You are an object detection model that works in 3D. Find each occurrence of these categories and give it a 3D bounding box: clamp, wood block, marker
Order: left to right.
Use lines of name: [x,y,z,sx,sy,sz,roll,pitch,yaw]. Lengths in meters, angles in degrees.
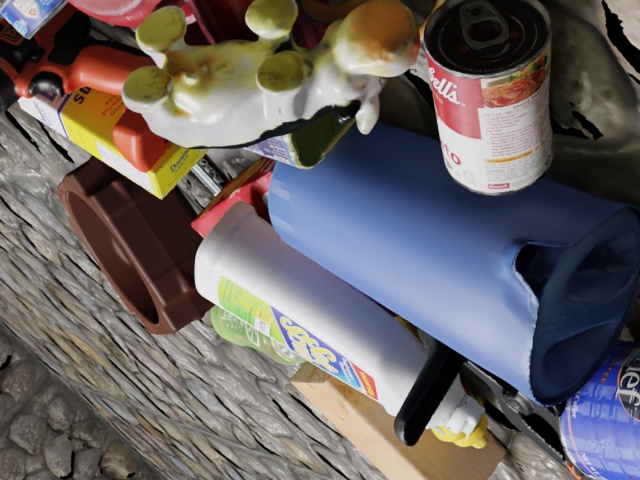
marker: [-0.109,-0.064,1.038,0.121,0.020,0.020,48,157,-20]
wood block: [0.081,0.182,1.102,0.206,0.090,0.090,46,158,-14]
clamp: [0.102,0.079,0.788,0.171,0.120,0.039,-100,-6,-52]
clamp: [0.178,0.124,0.905,0.210,0.036,0.165,49,159,-13]

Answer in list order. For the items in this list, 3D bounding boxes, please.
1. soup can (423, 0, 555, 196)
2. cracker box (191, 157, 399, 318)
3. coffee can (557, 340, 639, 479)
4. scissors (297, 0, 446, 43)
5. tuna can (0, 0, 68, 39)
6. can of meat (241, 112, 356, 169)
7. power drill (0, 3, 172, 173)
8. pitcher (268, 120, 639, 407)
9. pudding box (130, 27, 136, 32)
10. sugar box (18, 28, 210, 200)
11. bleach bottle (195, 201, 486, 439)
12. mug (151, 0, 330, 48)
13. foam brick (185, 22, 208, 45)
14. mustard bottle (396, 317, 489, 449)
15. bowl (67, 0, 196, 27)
soup can: [0.098,-0.082,0.602,0.069,0.068,0.102,27,154,30]
cracker box: [-0.006,0.001,0.924,0.164,0.072,0.214,44,157,-10]
coffee can: [0.243,0.120,0.705,0.102,0.102,0.141,49,157,-20]
scissors: [0.029,-0.172,0.563,0.096,0.016,0.202,0,150,6]
tuna can: [-0.218,-0.203,0.862,0.033,0.086,0.086,45,158,-17]
can of meat: [-0.020,-0.100,0.717,0.084,0.102,0.057,21,150,35]
power drill: [-0.207,-0.124,0.889,0.188,0.184,0.057,24,151,16]
pitcher: [0.088,0.002,0.718,0.243,0.144,0.149,28,134,36]
pudding box: [-0.145,-0.214,0.783,0.090,0.039,0.114,44,157,-9]
sugar box: [-0.179,-0.119,0.947,0.176,0.093,0.048,32,156,18]
bleach bottle: [0.019,0.073,0.847,0.251,0.068,0.103,33,155,10]
mug: [-0.051,-0.150,0.660,0.093,0.117,0.081,48,172,38]
foam brick: [-0.069,-0.139,0.784,0.078,0.053,0.051,28,155,30]
mustard bottle: [0.103,0.137,1.009,0.191,0.058,0.096,48,178,-28]
bowl: [-0.138,-0.201,0.701,0.162,0.055,0.162,16,133,18]
